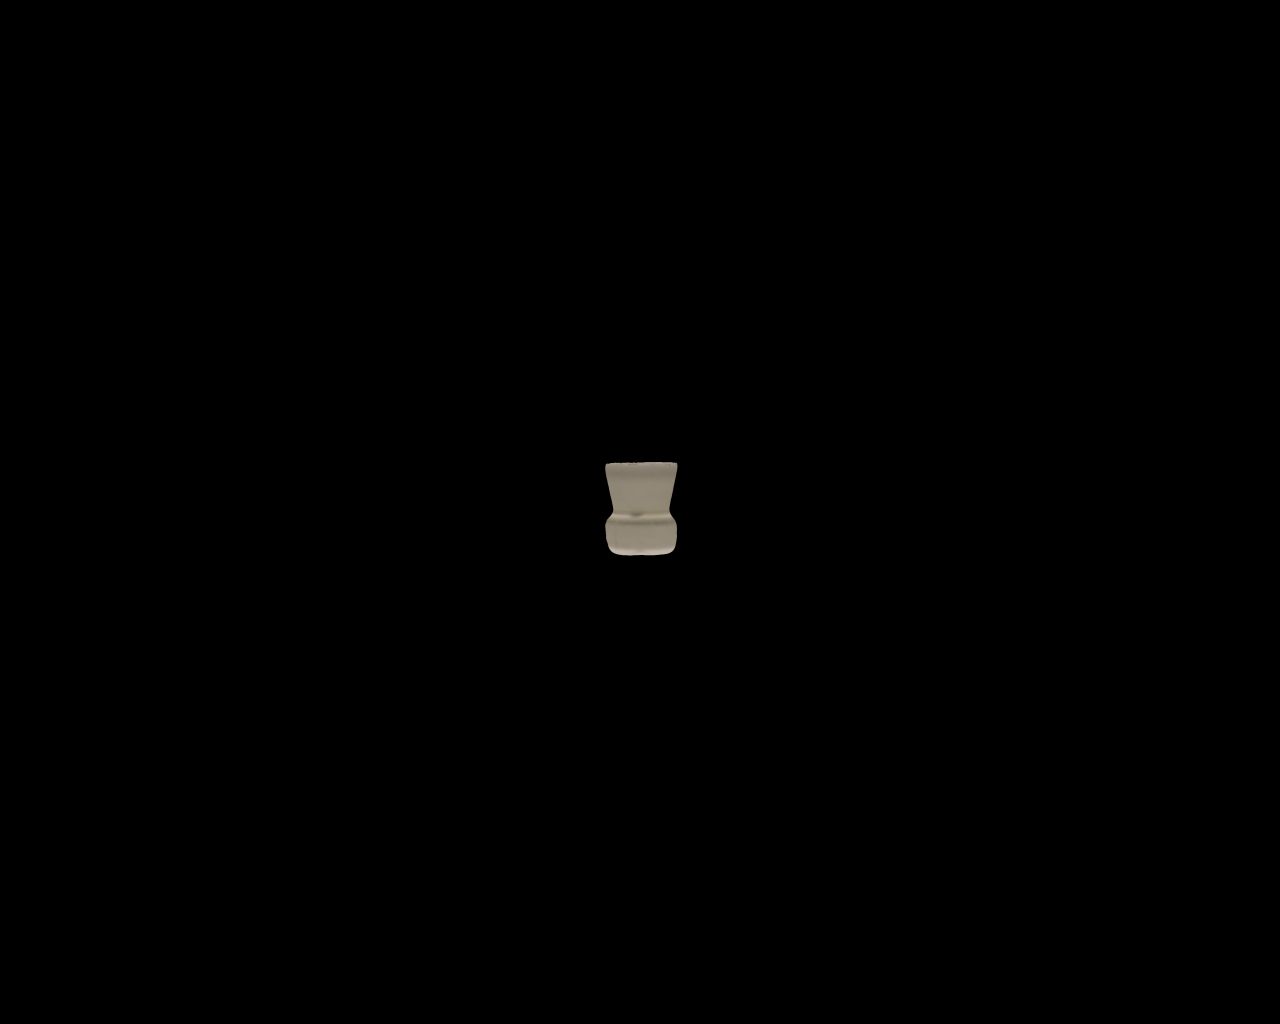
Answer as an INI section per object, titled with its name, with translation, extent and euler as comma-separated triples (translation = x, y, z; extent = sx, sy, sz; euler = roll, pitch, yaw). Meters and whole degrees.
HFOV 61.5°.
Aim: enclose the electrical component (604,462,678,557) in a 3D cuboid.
[electrical component]
translation = 0.001, -0.003, 0.650
extent = 0.045, 0.055, 0.045
euler = 0, 4, 0
